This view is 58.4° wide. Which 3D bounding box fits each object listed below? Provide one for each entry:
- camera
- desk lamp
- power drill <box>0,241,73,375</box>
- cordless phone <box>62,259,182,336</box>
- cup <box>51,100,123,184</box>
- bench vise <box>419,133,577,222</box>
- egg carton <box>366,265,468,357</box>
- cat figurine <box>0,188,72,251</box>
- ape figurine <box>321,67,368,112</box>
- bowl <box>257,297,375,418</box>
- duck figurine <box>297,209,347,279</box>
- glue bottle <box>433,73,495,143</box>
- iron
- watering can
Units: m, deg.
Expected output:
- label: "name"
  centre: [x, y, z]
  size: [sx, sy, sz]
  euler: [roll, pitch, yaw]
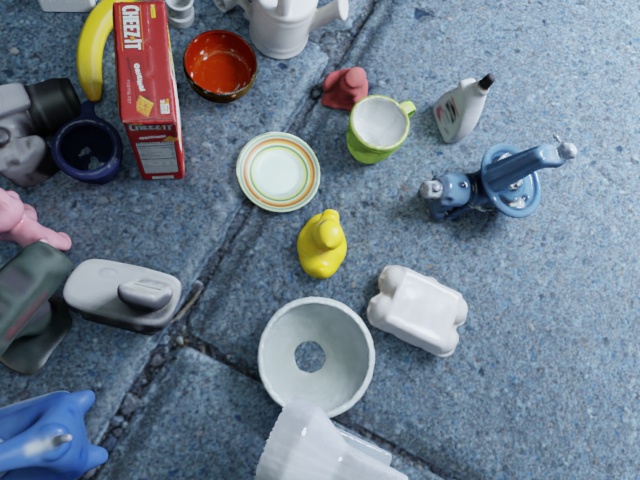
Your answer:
- label: "camera"
  centre: [-0.404, -0.170, 0.808]
  size: [0.137, 0.100, 0.143]
  euler: [-25, 83, -15]
- label: "desk lamp"
  centre: [0.015, 0.285, 0.727]
  size: [0.203, 0.213, 0.118]
  euler: [25, 74, -4]
- label: "power drill"
  centre: [-0.381, 0.113, 0.692]
  size: [0.075, 0.208, 0.230]
  euler: [32, 74, -2]
- label: "cordless phone"
  centre: [-0.259, 0.065, 0.739]
  size: [0.148, 0.185, 0.094]
  euler: [11, 75, -8]
- label: "cup"
  centre: [-0.324, -0.129, 0.817]
  size: [0.092, 0.095, 0.118]
  euler: [-4, 78, -11]
- label: "bench vise"
  centre: [0.265, -0.081, 0.855]
  size: [0.208, 0.219, 0.121]
  euler: [-25, 83, -15]
- label: "egg carton"
  centre: [0.148, 0.106, 0.869]
  size: [0.150, 0.069, 0.107]
  euler: [25, 74, -5]
- label: "cat figurine"
  centre: [-0.410, -0.024, 0.765]
  size: [0.128, 0.117, 0.067]
  euler: [37, 74, -1]
- label: "ape figurine"
  centre: [0.048, -0.247, 0.918]
  size: [0.076, 0.092, 0.078]
  euler: [-36, 86, -16]
- label: "bowl"
  centre: [-0.010, 0.169, 0.821]
  size: [0.167, 0.074, 0.167]
  euler: [2, 77, -10]
- label: "duck figurine"
  centre: [0.008, 0.003, 0.856]
  size: [0.077, 0.086, 0.104]
  euler: [11, 76, -8]
- label: "glue bottle"
  centre: [0.232, -0.218, 0.904]
  size: [0.037, 0.173, 0.078]
  euler: [-19, 81, -14]
- label: "iron"
  centre: [-0.402, 0.267, 0.688]
  size: [0.258, 0.141, 0.118]
  euler: [-15, 81, -14]
- label: "watering can"
  centre: [-0.045, -0.371, 0.875]
  size: [0.173, 0.194, 0.101]
  euler: [-10, 79, -13]
